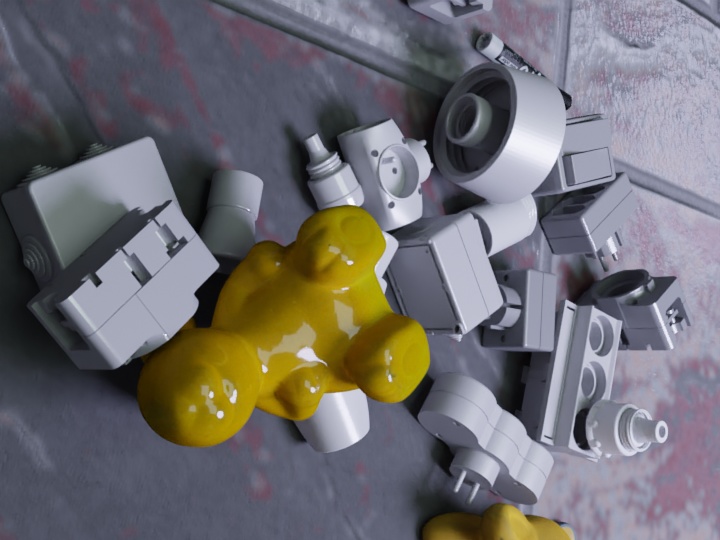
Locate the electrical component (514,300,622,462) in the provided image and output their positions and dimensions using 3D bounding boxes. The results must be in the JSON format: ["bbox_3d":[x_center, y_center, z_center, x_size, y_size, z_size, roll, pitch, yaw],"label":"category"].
[{"bbox_3d":[0.179,0.096,0.928,0.079,0.063,0.121,25,71,-38],"label":"electrical component"}]

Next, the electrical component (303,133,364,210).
[{"bbox_3d":[-0.023,-0.070,0.782,0.035,0.035,0.061,-38,110,-36],"label":"electrical component"}]

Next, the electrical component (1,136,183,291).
[{"bbox_3d":[-0.157,-0.024,0.651,0.100,0.048,0.099,-30,106,-39],"label":"electrical component"}]

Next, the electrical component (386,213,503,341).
[{"bbox_3d":[0.067,0.008,0.838,0.061,0.062,0.096,-33,108,-38],"label":"electrical component"}]

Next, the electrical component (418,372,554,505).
[{"bbox_3d":[0.095,0.150,0.858,0.138,0.052,0.073,46,59,-29],"label":"electrical component"}]

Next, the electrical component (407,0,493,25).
[{"bbox_3d":[0.073,-0.250,0.866,0.050,0.056,0.089,14,77,-40],"label":"electrical component"}]

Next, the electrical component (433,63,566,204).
[{"bbox_3d":[0.103,-0.112,0.851,0.060,0.108,0.108,15,77,-34],"label":"electrical component"}]

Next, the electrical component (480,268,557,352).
[{"bbox_3d":[0.120,0.032,0.893,0.077,0.047,0.065,11,80,-40],"label":"electrical component"}]

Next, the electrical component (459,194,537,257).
[{"bbox_3d":[0.118,-0.041,0.899,0.081,0.043,0.043,-25,103,-40],"label":"electrical component"}]

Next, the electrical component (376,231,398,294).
[{"bbox_3d":[0.000,0.000,0.790,0.045,0.045,0.055,29,69,-36],"label":"electrical component"}]

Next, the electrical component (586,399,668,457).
[{"bbox_3d":[0.219,0.130,0.876,0.048,0.062,0.048,4,84,-42],"label":"electrical component"}]

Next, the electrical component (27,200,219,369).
[{"bbox_3d":[-0.129,0.012,0.605,0.089,0.050,0.055,-49,117,-32],"label":"electrical component"}]

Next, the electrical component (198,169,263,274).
[{"bbox_3d":[-0.087,-0.034,0.720,0.044,0.044,0.065,23,68,-38],"label":"electrical component"}]

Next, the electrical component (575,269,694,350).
[{"bbox_3d":[0.245,0.036,0.974,0.050,0.089,0.055,-40,112,-36],"label":"electrical component"}]

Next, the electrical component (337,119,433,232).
[{"bbox_3d":[0.027,-0.077,0.821,0.079,0.044,0.077,-28,105,-39],"label":"electrical component"}]

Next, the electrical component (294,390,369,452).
[{"bbox_3d":[-0.015,0.078,0.772,0.079,0.043,0.077,-32,107,-38],"label":"electrical component"}]

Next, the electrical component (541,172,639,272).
[{"bbox_3d":[0.217,-0.035,0.984,0.083,0.047,0.075,-41,114,-35],"label":"electrical component"}]

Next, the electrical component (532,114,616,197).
[{"bbox_3d":[0.185,-0.102,0.950,0.096,0.061,0.061,-15,97,-41],"label":"electrical component"}]
